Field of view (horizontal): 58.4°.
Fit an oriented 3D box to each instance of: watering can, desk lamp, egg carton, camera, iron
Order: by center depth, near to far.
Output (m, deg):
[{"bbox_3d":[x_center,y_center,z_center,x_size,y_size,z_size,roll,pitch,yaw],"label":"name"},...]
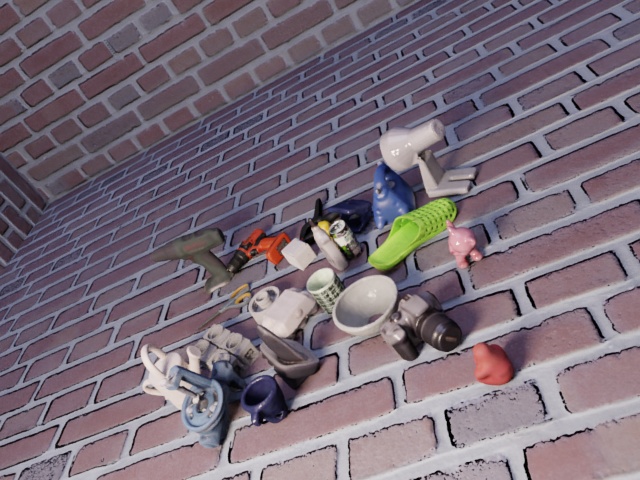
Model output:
[{"bbox_3d":[0.212,0.181,1.184,0.143,0.101,0.136,-41,32,-11],"label":"camera"},{"bbox_3d":[-0.373,0.327,1.440,0.173,0.194,0.100,-41,32,-11],"label":"watering can"},{"bbox_3d":[-0.076,0.190,1.470,0.107,0.070,0.150,10,52,49],"label":"egg carton"},{"bbox_3d":[0.291,-0.227,1.557,0.202,0.214,0.118,-4,43,40],"label":"desk lamp"},{"bbox_3d":[0.189,-0.151,1.617,0.118,0.142,0.258,-22,34,20],"label":"iron"}]

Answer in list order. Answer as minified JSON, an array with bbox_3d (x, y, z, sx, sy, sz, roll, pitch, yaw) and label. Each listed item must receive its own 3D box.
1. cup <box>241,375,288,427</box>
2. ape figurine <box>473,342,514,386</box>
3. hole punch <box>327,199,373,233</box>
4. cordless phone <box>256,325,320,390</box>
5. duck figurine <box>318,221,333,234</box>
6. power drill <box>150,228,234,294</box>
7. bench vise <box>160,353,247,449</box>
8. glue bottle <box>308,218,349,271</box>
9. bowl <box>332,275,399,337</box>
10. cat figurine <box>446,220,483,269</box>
[{"bbox_3d":[-0.113,0.366,1.241,0.091,0.095,0.117,-21,34,20],"label":"cup"},{"bbox_3d":[0.309,0.220,1.049,0.078,0.092,0.076,-40,32,-9],"label":"ape figurine"},{"bbox_3d":[0.091,-0.086,1.669,0.108,0.091,0.101,9,52,49],"label":"hole punch"},{"bbox_3d":[-0.096,0.239,1.311,0.094,0.185,0.147,-45,33,-17],"label":"cordless phone"},{"bbox_3d":[0.023,-0.020,1.648,0.077,0.086,0.104,-42,32,-11],"label":"duck figurine"},{"bbox_3d":[-0.378,0.065,1.787,0.229,0.209,0.075,-30,32,8],"label":"power drill"},{"bbox_3d":[-0.275,0.337,1.310,0.121,0.220,0.207,-25,33,15],"label":"bench vise"},{"bbox_3d":[0.014,0.005,1.537,0.037,0.173,0.078,-40,32,-9],"label":"glue bottle"},{"bbox_3d":[0.117,0.164,1.322,0.167,0.075,0.167,-24,33,17],"label":"bowl"},{"bbox_3d":[0.321,-0.001,1.314,0.067,0.118,0.127,-29,32,8],"label":"cat figurine"}]
